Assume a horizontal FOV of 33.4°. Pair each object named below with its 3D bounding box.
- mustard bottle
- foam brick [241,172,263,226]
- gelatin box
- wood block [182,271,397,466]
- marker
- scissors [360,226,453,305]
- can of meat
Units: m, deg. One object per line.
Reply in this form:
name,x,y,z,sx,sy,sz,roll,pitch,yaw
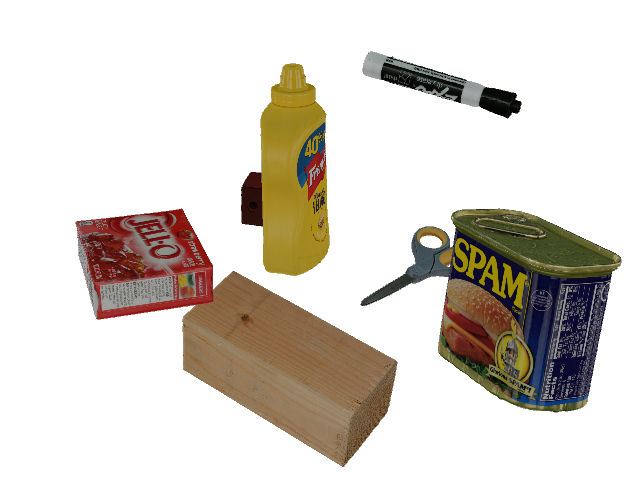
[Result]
mustard bottle,-0.024,-0.070,1.002,0.058,0.192,0.096,8,25,19
foam brick,-0.058,-0.050,1.347,0.078,0.053,0.051,6,28,9
gelatin box,-0.113,0.012,0.678,0.073,0.030,0.089,-7,28,-17
wood block,-0.034,0.130,1.106,0.206,0.090,0.090,28,48,21
marker,0.089,-0.115,0.788,0.121,0.020,0.020,19,6,18
scissors,0.100,0.025,1.206,0.201,0.016,0.096,-11,41,-34
can of meat,0.110,0.036,0.588,0.057,0.084,0.102,-3,19,-26
